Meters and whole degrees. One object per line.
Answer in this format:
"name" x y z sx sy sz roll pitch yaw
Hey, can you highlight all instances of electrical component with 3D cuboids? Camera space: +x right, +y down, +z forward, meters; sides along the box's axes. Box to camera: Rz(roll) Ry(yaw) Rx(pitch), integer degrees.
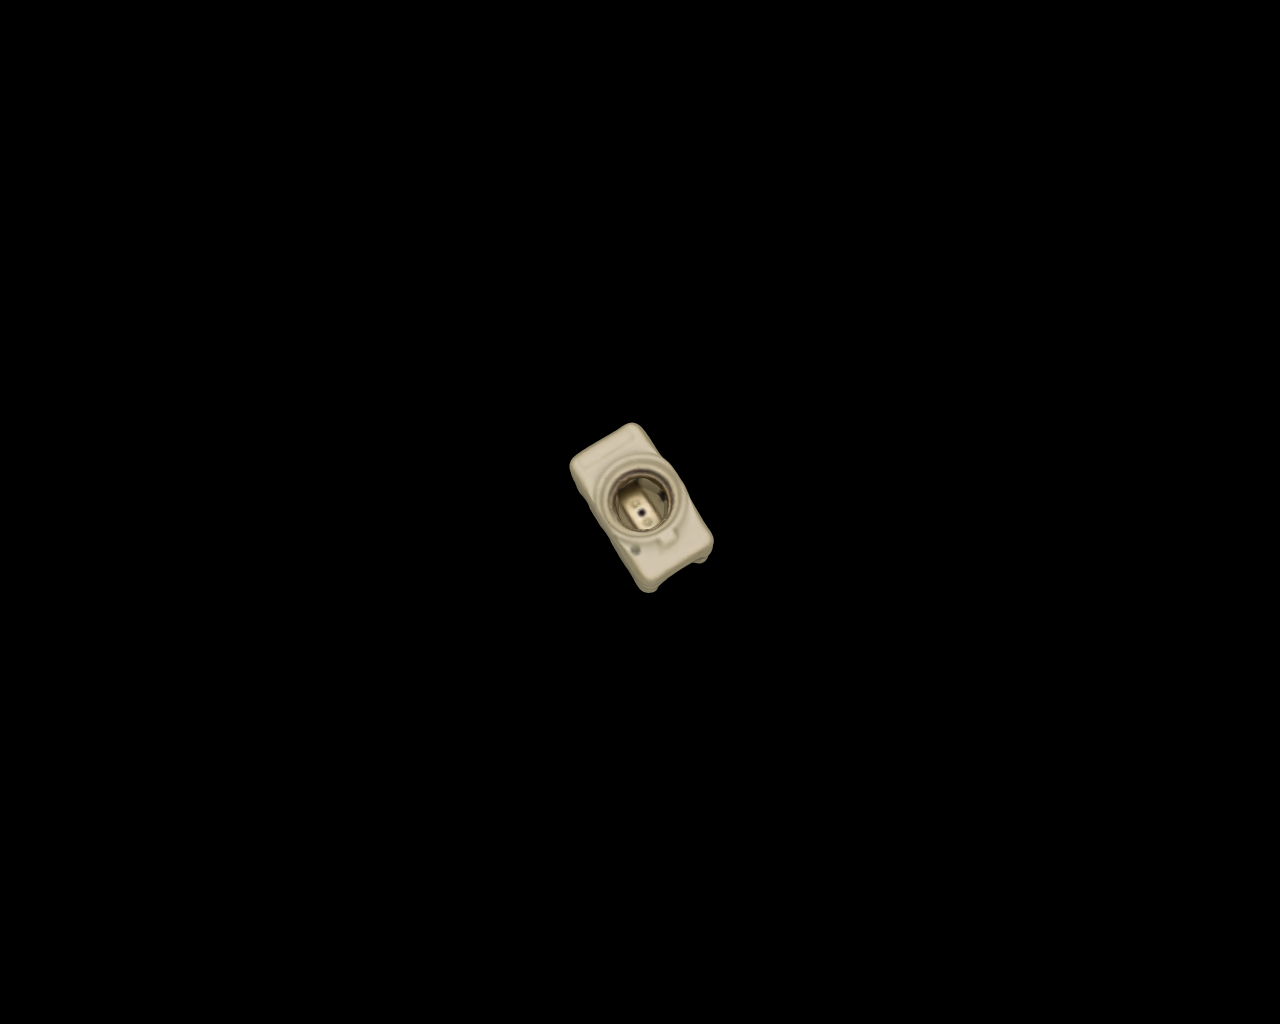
"electrical component" 0.001 -0.003 0.650 0.050 0.089 0.055 -31 -11 -7
